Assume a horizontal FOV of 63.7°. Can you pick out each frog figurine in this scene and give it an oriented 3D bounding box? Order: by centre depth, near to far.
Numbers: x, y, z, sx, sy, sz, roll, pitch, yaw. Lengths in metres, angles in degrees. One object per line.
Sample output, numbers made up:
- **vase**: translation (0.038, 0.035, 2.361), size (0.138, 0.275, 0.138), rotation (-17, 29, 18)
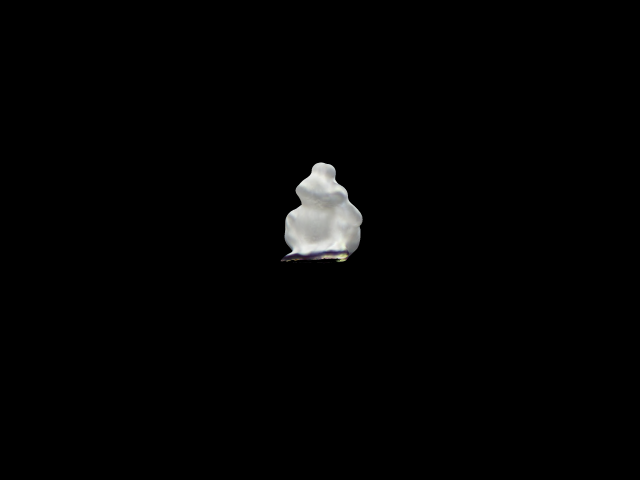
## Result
- **frog figurine**: translation (0.003, -0.043, 0.850), size (0.136, 0.161, 0.122), rotation (-9, -13, 42)
